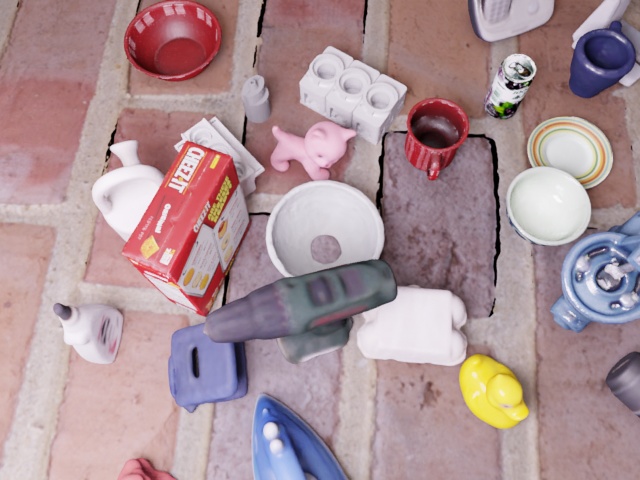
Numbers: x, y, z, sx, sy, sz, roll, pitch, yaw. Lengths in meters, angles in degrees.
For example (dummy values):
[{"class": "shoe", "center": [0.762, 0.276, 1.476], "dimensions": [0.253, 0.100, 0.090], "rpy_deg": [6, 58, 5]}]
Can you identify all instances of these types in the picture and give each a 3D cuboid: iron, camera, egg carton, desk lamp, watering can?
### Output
[{"class": "iron", "center": [-0.027, 0.297, 0.683], "dimensions": [0.119, 0.141, 0.258], "rpy_deg": [-26, 71, -9]}, {"class": "camera", "center": [0.458, 0.198, 0.739], "dimensions": [0.136, 0.101, 0.143], "rpy_deg": [43, 76, 15]}, {"class": "egg carton", "center": [0.127, 0.116, 0.788], "dimensions": [0.150, 0.069, 0.107], "rpy_deg": [4, 70, 2]}, {"class": "desk lamp", "center": [0.482, -0.389, 0.897], "dimensions": [0.118, 0.213, 0.203], "rpy_deg": [-42, 74, -13]}, {"class": "watering can", "center": [-0.250, -0.055, 0.788], "dimensions": [0.101, 0.194, 0.172], "rpy_deg": [-39, 74, -13]}]

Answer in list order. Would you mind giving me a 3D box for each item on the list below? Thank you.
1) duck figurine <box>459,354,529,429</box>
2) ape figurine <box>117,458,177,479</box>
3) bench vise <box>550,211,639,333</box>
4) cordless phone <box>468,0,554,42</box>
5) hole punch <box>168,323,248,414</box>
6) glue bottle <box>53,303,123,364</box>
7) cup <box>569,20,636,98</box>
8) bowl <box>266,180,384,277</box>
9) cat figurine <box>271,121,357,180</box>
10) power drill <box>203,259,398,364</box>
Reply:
[{"class": "duck figurine", "center": [0.232, 0.195, 0.749], "dimensions": [0.077, 0.086, 0.104], "rpy_deg": [-31, 72, -10]}, {"class": "ape figurine", "center": [-0.223, 0.308, 0.707], "dimensions": [0.076, 0.092, 0.077], "rpy_deg": [-25, 71, -8]}, {"class": "bench vise", "center": [0.396, 0.012, 0.745], "dimensions": [0.121, 0.220, 0.207], "rpy_deg": [24, 72, 10]}, {"class": "cordless phone", "center": [0.322, -0.421, 0.925], "dimensions": [0.147, 0.185, 0.094], "rpy_deg": [-23, 71, -8]}, {"class": "hole punch", "center": [-0.152, 0.166, 0.760], "dimensions": [0.101, 0.091, 0.108], "rpy_deg": [-9, 70, -3]}, {"class": "glue bottle", "center": [-0.302, 0.110, 0.738], "dimensions": [0.037, 0.173, 0.078], "rpy_deg": [1, 69, 1]}, {"class": "cup", "center": [0.445, -0.285, 0.922], "dimensions": [0.091, 0.095, 0.118], "rpy_deg": [23, 72, 9]}, {"class": "bowl", "center": [0.008, 0.003, 0.828], "dimensions": [0.167, 0.075, 0.167], "rpy_deg": [0, 70, 0]}, {"class": "cat figurine", "center": [-0.012, -0.145, 0.860], "dimensions": [0.127, 0.118, 0.067], "rpy_deg": [15, 70, 6]}, {"class": "power drill", "center": [-0.018, 0.097, 0.722], "dimensions": [0.229, 0.208, 0.075], "rpy_deg": [-20, 70, -7]}]
